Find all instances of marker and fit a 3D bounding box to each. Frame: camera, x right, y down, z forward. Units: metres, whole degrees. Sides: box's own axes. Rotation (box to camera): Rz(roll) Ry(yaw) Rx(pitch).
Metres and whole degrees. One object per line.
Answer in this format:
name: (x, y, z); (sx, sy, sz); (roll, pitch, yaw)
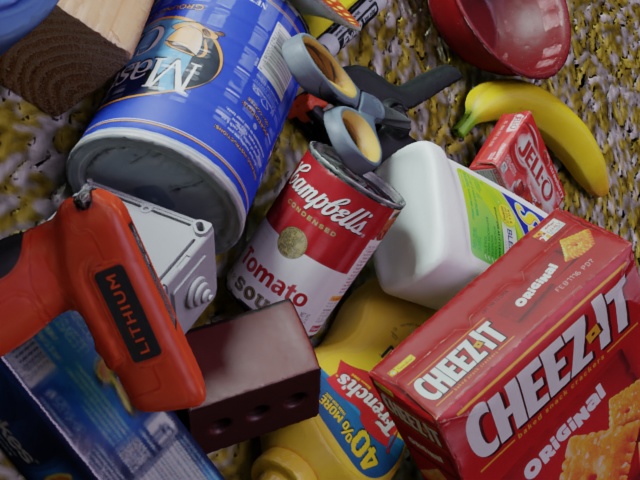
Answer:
marker: (0.016, -0.154, 0.794); (0.020, 0.020, 0.121); (52, 46, -14)

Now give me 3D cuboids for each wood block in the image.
wood block: (-0.136, -0.188, 0.618); (0.090, 0.090, 0.206); (33, 54, -28)

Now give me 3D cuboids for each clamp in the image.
clamp: (0.051, -0.094, 0.789); (0.171, 0.039, 0.120); (19, 60, -37)

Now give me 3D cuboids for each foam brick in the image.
foam brick: (-0.043, 0.077, 0.593); (0.078, 0.053, 0.051); (-17, 52, -16)

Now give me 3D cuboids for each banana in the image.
banana: (0.188, -0.095, 0.922); (0.197, 0.037, 0.069); (17, 92, -34)

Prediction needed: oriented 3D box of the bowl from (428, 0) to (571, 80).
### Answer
bowl: (0.141, -0.201, 0.903); (0.161, 0.055, 0.162); (18, 62, -37)

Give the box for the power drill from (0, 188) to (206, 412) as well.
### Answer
power drill: (-0.148, 0.072, 0.461); (0.187, 0.057, 0.184); (-23, 99, -7)

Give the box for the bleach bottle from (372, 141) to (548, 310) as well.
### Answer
bleach bottle: (0.147, 0.019, 0.744); (0.250, 0.068, 0.102); (19, 54, -35)

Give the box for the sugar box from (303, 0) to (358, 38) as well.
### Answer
sugar box: (-0.025, -0.184, 0.749); (0.093, 0.048, 0.176); (52, 48, -14)

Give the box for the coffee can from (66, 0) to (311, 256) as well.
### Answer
coffee can: (-0.072, -0.075, 0.622); (0.102, 0.103, 0.140); (39, 51, -25)

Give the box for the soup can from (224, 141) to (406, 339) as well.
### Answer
soup can: (-0.004, 0.001, 0.644); (0.068, 0.102, 0.068); (32, 14, -9)

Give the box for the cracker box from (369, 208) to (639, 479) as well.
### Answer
cracker box: (0.143, 0.115, 0.674); (0.164, 0.072, 0.213); (-39, 128, -17)

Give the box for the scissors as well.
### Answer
scissors: (0.034, -0.067, 0.665); (0.201, 0.016, 0.096); (27, 39, -60)

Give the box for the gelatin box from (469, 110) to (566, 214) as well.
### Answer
gelatin box: (0.161, -0.048, 0.860); (0.073, 0.030, 0.089); (-53, 126, -37)

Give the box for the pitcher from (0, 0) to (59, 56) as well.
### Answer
pitcher: (-0.191, -0.097, 0.420); (0.144, 0.243, 0.149); (26, 63, -36)

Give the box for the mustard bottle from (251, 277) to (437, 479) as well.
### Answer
mustard bottle: (0.016, 0.106, 0.664); (0.096, 0.058, 0.191); (56, 46, -8)
